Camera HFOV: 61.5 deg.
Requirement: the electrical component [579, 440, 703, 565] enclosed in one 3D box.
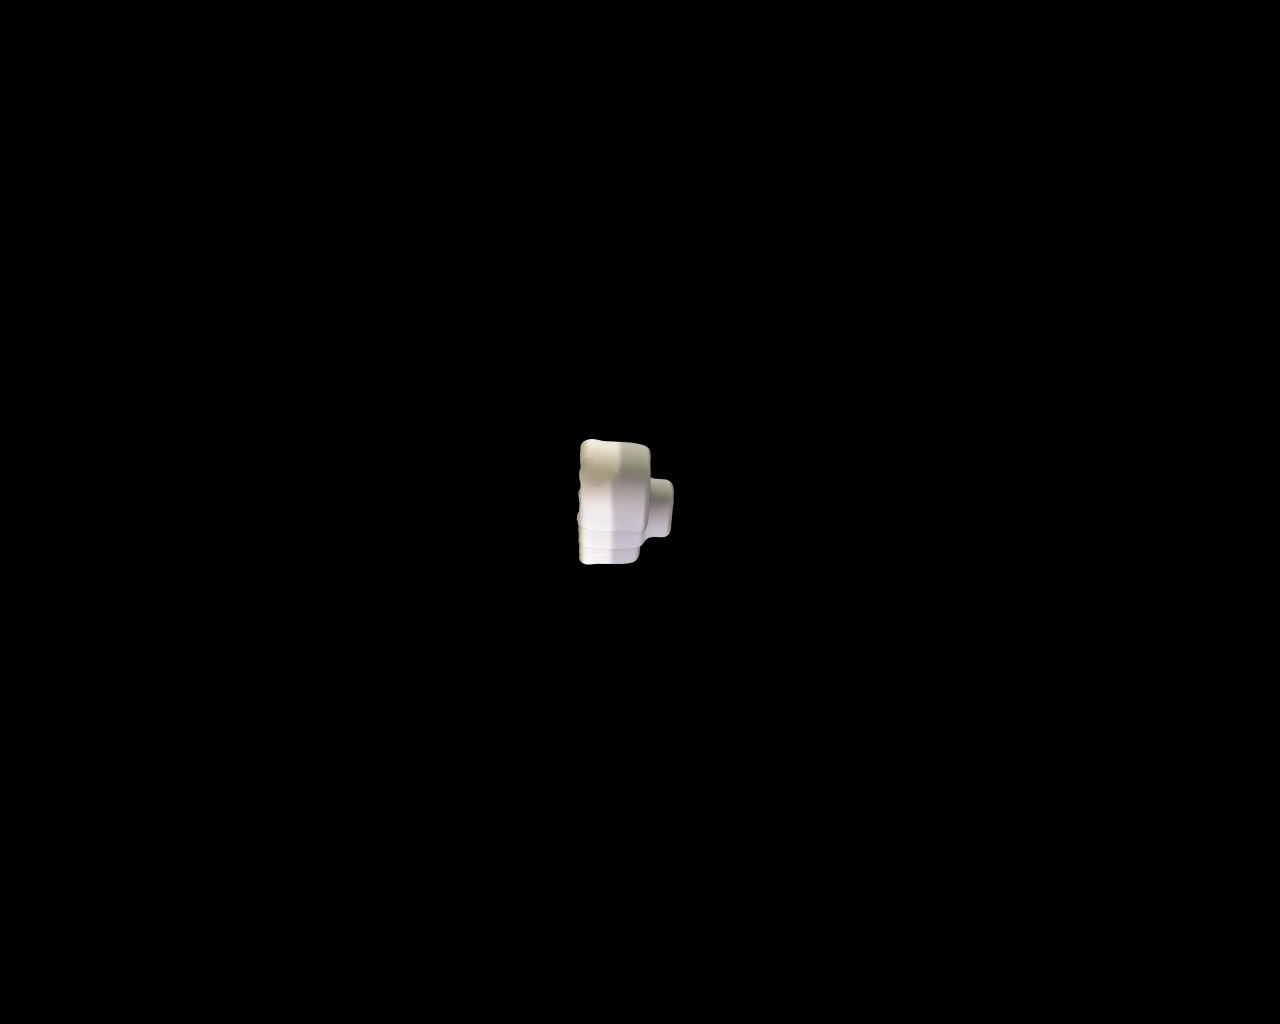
[{"bbox_3d":[0.001,-0.003,0.650,0.074,0.052,0.138,1,-15,-3],"label":"electrical component"}]
